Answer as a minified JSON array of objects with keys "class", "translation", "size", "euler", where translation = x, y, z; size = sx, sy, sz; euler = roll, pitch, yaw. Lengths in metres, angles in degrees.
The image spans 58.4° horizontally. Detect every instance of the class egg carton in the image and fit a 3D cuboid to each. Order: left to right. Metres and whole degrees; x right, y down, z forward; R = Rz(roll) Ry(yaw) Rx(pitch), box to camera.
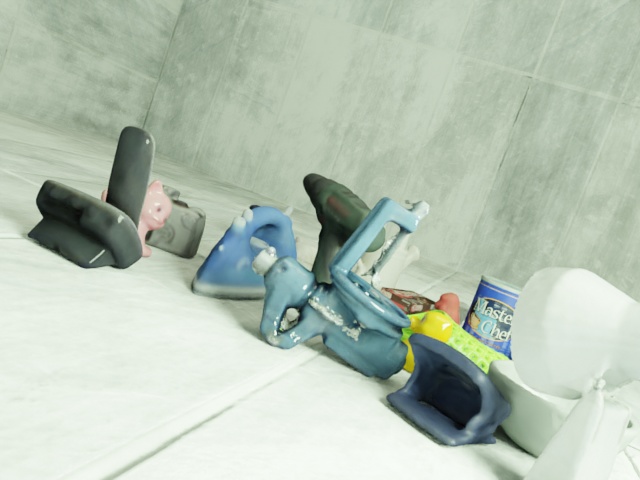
[{"class":"egg carton","translation":[-0.018,0.042,1.205],"size":[0.107,0.069,0.150],"euler":[19,6,-5]}]

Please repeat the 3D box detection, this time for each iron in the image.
[{"class":"iron","translation":[-0.104,0.008,0.880],"size":[0.118,0.141,0.259],"euler":[22,6,15]}]

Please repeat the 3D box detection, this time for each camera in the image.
[{"class":"camera","translation":[-0.263,-0.043,1.010],"size":[0.143,0.101,0.137],"euler":[20,6,3]}]

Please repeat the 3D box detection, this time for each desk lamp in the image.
[{"class":"desk lamp","translation":[0.250,0.143,0.487],"size":[0.118,0.213,0.202],"euler":[16,7,-36]}]

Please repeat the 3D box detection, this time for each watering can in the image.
[{"class":"watering can","translation":[0.153,0.027,1.305],"size":[0.100,0.194,0.173],"euler":[23,7,30]}]

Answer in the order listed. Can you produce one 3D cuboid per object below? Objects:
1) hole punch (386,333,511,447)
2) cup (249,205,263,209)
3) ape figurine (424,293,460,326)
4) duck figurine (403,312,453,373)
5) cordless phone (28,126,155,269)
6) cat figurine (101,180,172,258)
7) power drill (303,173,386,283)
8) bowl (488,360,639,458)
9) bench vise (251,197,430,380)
[{"class":"hole punch","translation":[0.141,0.155,0.607],"size":[0.101,0.091,0.108],"euler":[15,8,-42]},{"class":"cup","translation":[-0.127,-0.024,1.323],"size":[0.091,0.095,0.118],"euler":[21,6,14]},{"class":"ape figurine","translation":[0.221,0.137,1.027],"size":[0.076,0.092,0.078],"euler":[20,6,3]},{"class":"duck figurine","translation":[0.155,0.143,0.786],"size":[0.078,0.086,0.104],"euler":[14,9,-46]},{"class":"cordless phone","translation":[-0.285,-0.066,0.745],"size":[0.147,0.185,0.094],"euler":[22,6,15]},{"class":"cat figurine","translation":[-0.278,-0.041,0.863],"size":[0.067,0.118,0.128],"euler":[25,8,40]},{"class":"power drill","translation":[0.009,0.003,0.972],"size":[0.076,0.208,0.228],"euler":[15,8,-39]},{"class":"bowl","translation":[0.259,0.203,0.643],"size":[0.167,0.075,0.167],"euler":[20,6,-2]},{"class":"bench vise","translation":[0.032,0.039,0.674],"size":[0.208,0.220,0.121],"euler":[18,6,-17]}]
